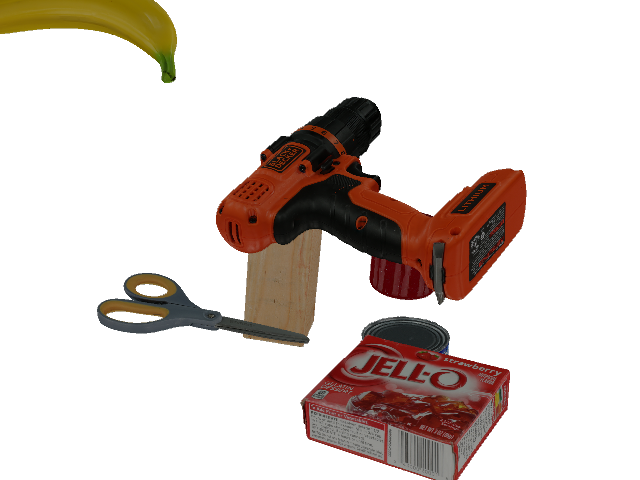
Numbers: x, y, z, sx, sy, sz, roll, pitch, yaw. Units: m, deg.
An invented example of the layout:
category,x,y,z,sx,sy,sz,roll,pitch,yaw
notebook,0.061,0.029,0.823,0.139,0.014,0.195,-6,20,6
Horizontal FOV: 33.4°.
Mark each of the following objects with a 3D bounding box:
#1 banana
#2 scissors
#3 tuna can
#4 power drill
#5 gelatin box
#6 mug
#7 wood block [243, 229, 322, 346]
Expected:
category,x,y,z,sx,sy,sz,roll,pitch,yaw
banana,-0.190,-0.176,0.844,0.198,0.069,0.037,15,-38,18
scissors,-0.112,0.065,1.032,0.201,0.016,0.096,3,33,-3
tuna can,0.083,0.107,1.043,0.086,0.034,0.086,0,21,0
power drill,0.046,-0.035,0.759,0.188,0.057,0.184,17,44,30
gelatin box,0.046,0.086,0.568,0.089,0.030,0.073,13,30,29
mug,0.113,0.022,1.274,0.117,0.081,0.093,19,28,28
wood block,-0.051,0.031,1.491,0.090,0.206,0.090,8,22,6
